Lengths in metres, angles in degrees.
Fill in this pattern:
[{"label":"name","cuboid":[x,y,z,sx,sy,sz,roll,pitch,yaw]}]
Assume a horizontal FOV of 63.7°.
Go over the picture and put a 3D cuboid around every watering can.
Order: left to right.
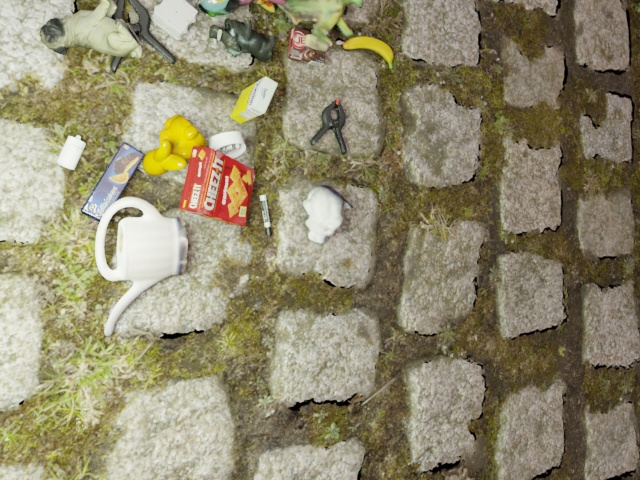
[{"label":"watering can","cuboid":[-0.442,0.063,1.293,0.225,0.105,0.345,-2,102,-29]}]

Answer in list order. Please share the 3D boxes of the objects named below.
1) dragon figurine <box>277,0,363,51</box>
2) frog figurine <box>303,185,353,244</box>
[{"label":"dragon figurine","cuboid":[-0.013,-0.737,1.545,0.244,0.120,0.415,-9,75,-22]},{"label":"frog figurine","cuboid":[0.005,-0.076,1.517,0.138,0.121,0.160,34,81,12]}]
